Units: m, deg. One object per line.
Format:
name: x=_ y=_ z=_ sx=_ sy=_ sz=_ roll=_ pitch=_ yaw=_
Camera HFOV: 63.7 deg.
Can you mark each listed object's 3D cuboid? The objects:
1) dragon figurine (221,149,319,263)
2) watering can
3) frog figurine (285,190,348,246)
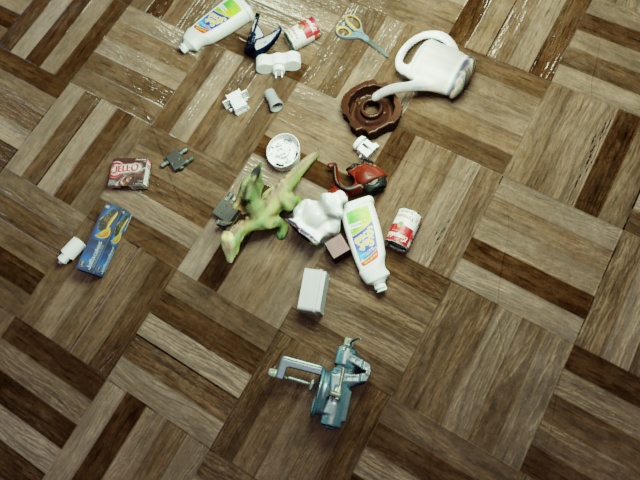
dragon figurine: x=-0.134 y=-0.119 z=1.354 sx=0.123 sy=0.239 sz=0.414 roll=26 pitch=79 yaw=17
watering can: x=0.310 y=-0.474 z=1.477 sx=0.225 sy=0.102 sz=0.353 roll=29 pitch=65 yaw=13
frog figurine: x=0.004 y=-0.070 z=1.382 sx=0.139 sy=0.120 sz=0.160 roll=37 pitch=80 yaw=32
